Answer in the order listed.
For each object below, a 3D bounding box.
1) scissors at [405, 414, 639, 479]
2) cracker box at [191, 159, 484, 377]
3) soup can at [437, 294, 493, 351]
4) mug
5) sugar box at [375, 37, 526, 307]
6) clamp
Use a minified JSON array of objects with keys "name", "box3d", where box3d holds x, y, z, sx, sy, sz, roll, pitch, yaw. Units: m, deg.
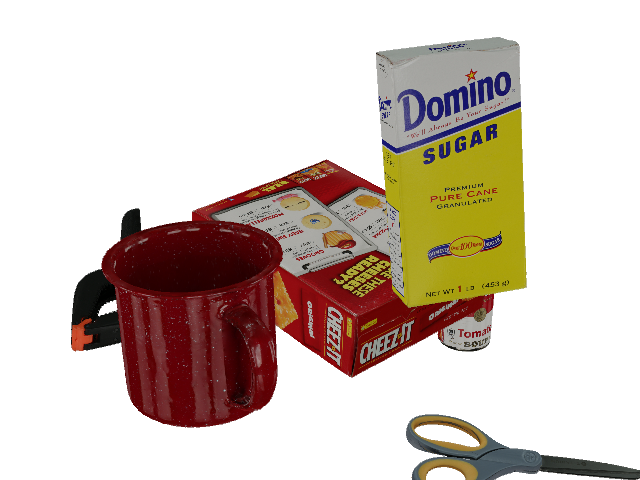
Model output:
[{"name":"scissors","box3d":[0.164,0.198,0.899,0.202,0.016,0.096,16,41,15]},{"name":"cracker box","box3d":[0.015,0.017,0.935,0.163,0.072,0.214,-23,40,-35]},{"name":"soup can","box3d":[0.183,0.079,1.337,0.068,0.102,0.068,1,23,-1]},{"name":"mug","box3d":[-0.057,0.048,0.554,0.093,0.081,0.117,-18,29,-33]},{"name":"sugar box","box3d":[0.093,-0.047,0.745,0.093,0.176,0.048,-9,20,-10]},{"name":"clamp","box3d":[-0.177,0.038,1.028,0.165,0.036,0.209,26,36,24]}]
